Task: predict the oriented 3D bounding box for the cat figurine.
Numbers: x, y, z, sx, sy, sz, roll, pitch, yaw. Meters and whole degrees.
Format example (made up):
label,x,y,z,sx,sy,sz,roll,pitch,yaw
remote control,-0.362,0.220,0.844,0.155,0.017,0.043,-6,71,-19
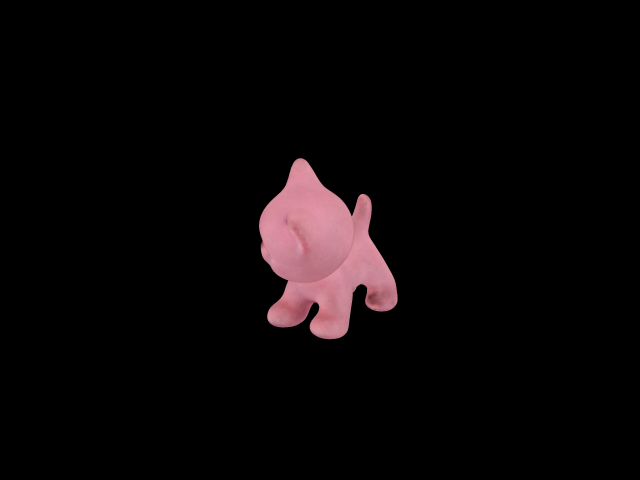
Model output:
label,x,y,z,sx,sy,sz,roll,pitch,yaw
cat figurine,0.004,0.001,0.400,0.067,0.118,0.128,10,18,33
